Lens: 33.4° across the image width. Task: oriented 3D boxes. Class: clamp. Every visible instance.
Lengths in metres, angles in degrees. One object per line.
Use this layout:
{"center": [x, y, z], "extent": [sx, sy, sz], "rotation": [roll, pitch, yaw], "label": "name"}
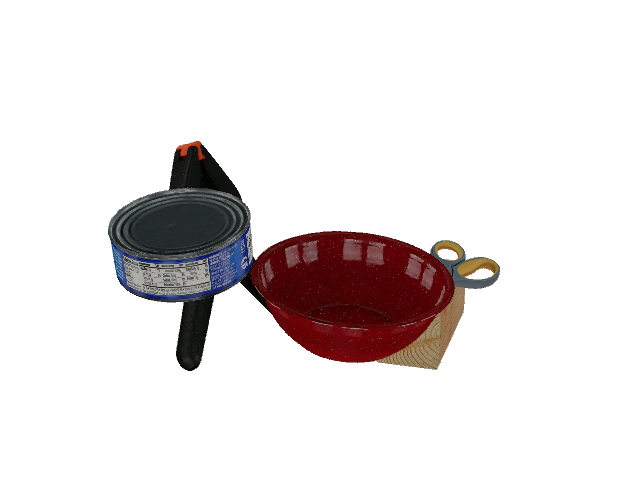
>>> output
{"center": [-0.095, 0.008, 1.038], "extent": [0.036, 0.210, 0.164], "rotation": [-10, 1, 36], "label": "clamp"}

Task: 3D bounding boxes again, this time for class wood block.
{"center": [0.150, 0.101, 1.558], "extent": [0.091, 0.090, 0.205], "rotation": [5, 20, 16], "label": "wood block"}

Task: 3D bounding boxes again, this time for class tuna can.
{"center": [-0.084, 0.002, 0.648], "extent": [0.086, 0.034, 0.086], "rotation": [-3, 30, 1], "label": "tuna can"}

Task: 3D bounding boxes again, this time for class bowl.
{"center": [0.025, 0.051, 0.857], "extent": [0.162, 0.055, 0.162], "rotation": [3, 27, -2], "label": "bowl"}

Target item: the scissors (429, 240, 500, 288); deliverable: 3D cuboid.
{"center": [0.129, 0.040, 1.268], "extent": [0.201, 0.016, 0.096], "rotation": [-10, 40, -36], "label": "scissors"}
